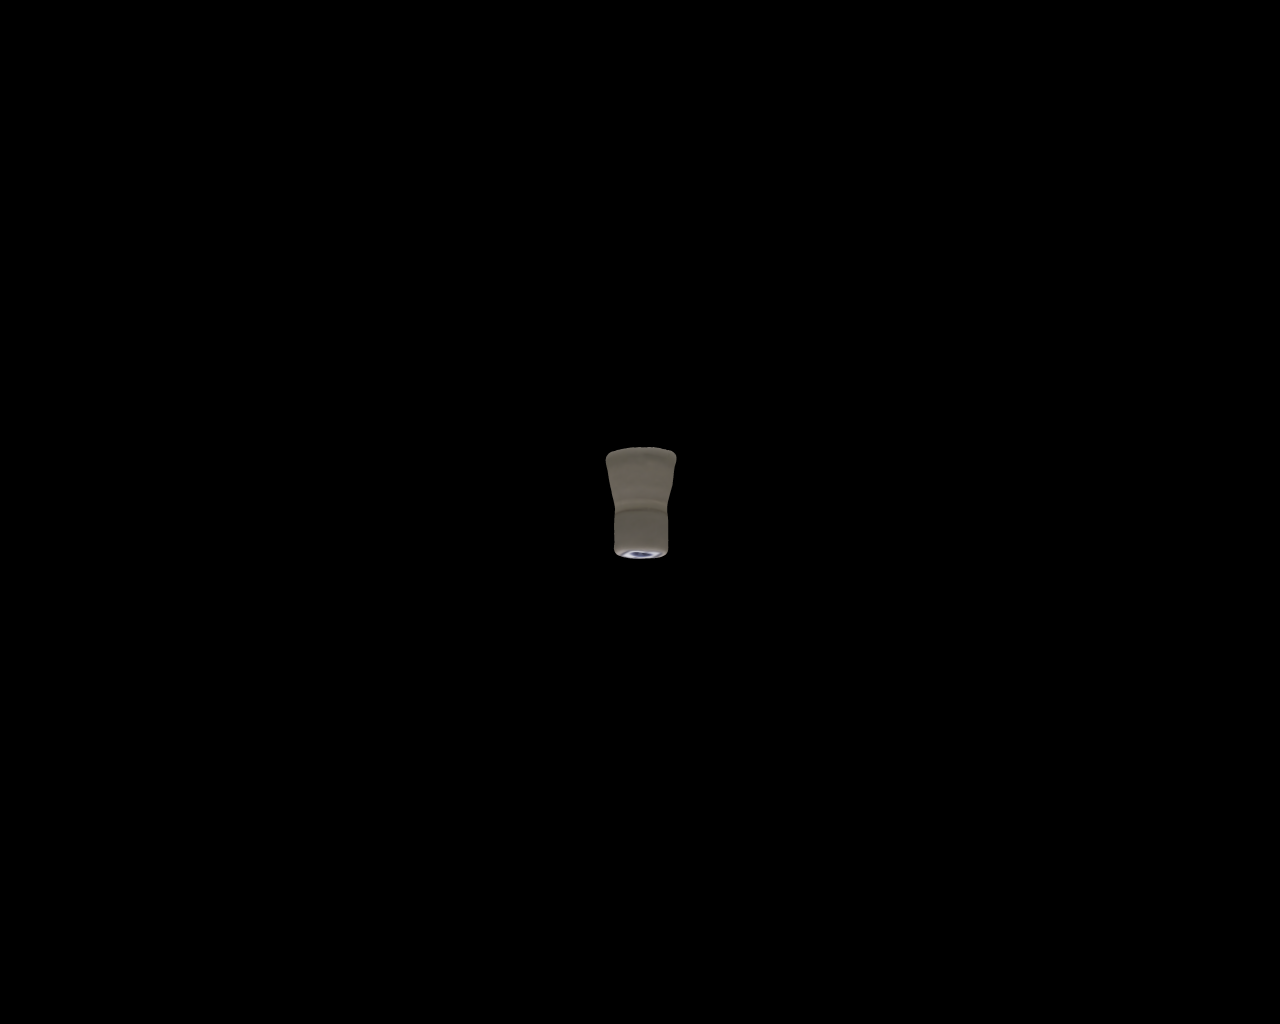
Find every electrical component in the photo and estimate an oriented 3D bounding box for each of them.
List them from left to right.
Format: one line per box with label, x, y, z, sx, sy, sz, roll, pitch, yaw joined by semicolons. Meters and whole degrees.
electrical component;0.001;-0.003;0.650;0.044;0.065;0.044;0;-14;0
